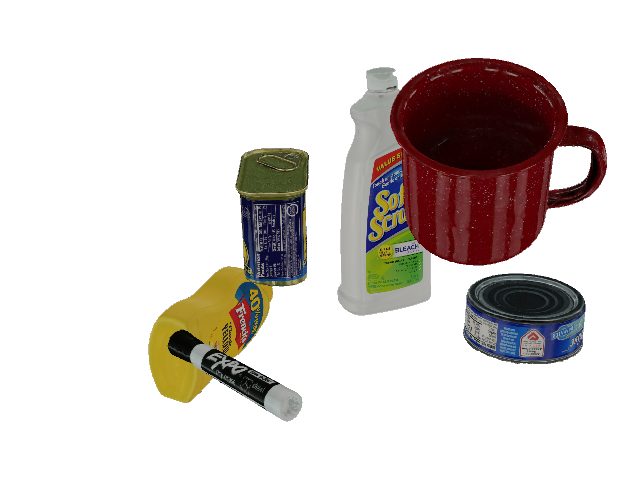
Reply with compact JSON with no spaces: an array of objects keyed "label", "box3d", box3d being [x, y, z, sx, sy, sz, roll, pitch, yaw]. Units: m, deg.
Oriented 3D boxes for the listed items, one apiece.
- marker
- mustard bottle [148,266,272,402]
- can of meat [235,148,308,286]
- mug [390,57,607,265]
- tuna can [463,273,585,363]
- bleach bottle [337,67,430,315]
[{"label":"marker","box3d":[-0.059,0.084,0.687,0.020,0.020,0.121,0,16,-45]},{"label":"mustard bottle","box3d":[-0.102,0.081,1.101,0.058,0.096,0.191,12,28,23]},{"label":"can of meat","box3d":[-0.038,-0.020,0.884,0.057,0.084,0.102,-1,25,0]},{"label":"mug","box3d":[0.099,-0.041,0.592,0.117,0.093,0.081,-1,-41,6]},{"label":"tuna can","box3d":[0.147,0.055,0.769,0.086,0.034,0.086,0,22,0]},{"label":"bleach bottle","box3d":[0.062,-0.052,1.113,0.102,0.251,0.068,-11,22,-15]}]
